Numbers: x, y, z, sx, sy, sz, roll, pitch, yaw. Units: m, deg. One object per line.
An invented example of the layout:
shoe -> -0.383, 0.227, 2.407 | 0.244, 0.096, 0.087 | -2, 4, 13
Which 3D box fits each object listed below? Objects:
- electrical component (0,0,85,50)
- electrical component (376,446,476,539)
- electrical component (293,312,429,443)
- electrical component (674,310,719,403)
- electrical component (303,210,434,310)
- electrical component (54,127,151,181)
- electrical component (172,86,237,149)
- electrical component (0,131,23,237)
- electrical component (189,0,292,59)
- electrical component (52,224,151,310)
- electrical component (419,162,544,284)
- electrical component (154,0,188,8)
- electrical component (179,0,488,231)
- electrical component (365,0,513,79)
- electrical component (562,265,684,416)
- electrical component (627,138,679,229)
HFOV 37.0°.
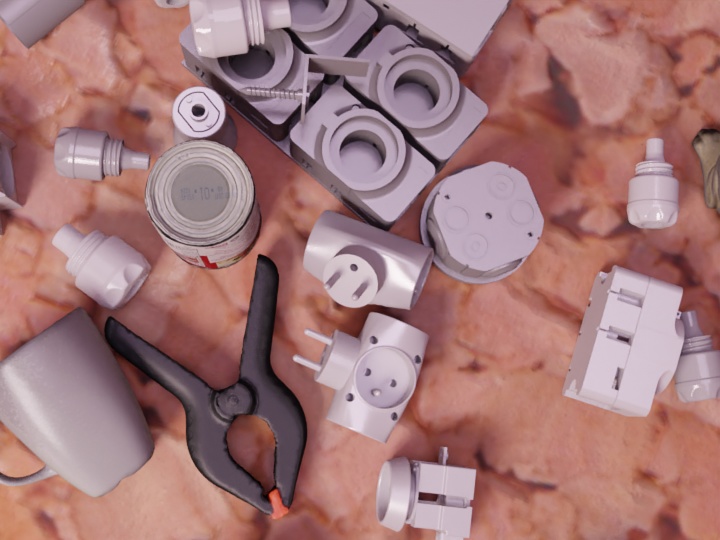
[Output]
electrical component -> -0.209, -0.192, 0.731 | 0.081, 0.043, 0.043 | -42, 87, -8
electrical component -> 0.042, 0.148, 0.705 | 0.055, 0.048, 0.066 | 8, 82, -10
electrical component -> -0.004, 0.064, 0.710 | 0.079, 0.044, 0.077 | 24, 82, -9
electrical component -> 0.230, 0.059, 0.736 | 0.035, 0.035, 0.061 | -7, 80, -5
electrical component -> 0.000, 0.000, 0.699 | 0.077, 0.079, 0.044 | 21, 118, 10
electrical component -> -0.173, -0.076, 0.724 | 0.061, 0.035, 0.035 | 6, 82, -6
electrical component -> -0.105, -0.097, 0.715 | 0.044, 0.065, 0.044 | 1, 83, -4
electrical component -> -0.263, -0.063, 0.712 | 0.064, 0.042, 0.081 | -8, 83, -3
electrical component -> -0.075, -0.157, 0.674 | 0.062, 0.043, 0.043 | -9, 83, -6
electrical component -> -0.173, -0.006, 0.710 | 0.062, 0.043, 0.043 | 37, 82, 2
electrical component -> 0.083, -0.032, 0.728 | 0.080, 0.051, 0.080 | 1, 83, -4
electrical component -> -0.133, -0.215, 0.744 | 0.035, 0.035, 0.061 | -12, 81, -6
electrical component -> -0.018, -0.126, 0.728 | 0.186, 0.060, 0.105 | 41, 82, 2
electrical component -> 0.075, -0.221, 0.746 | 0.089, 0.061, 0.150 | 33, 82, 0
electrical component -> 0.180, 0.050, 0.725 | 0.056, 0.050, 0.089 | 18, 82, -1
electrical component -> 0.205, -0.061, 0.749 | 0.035, 0.035, 0.061 | 5, 80, -3
